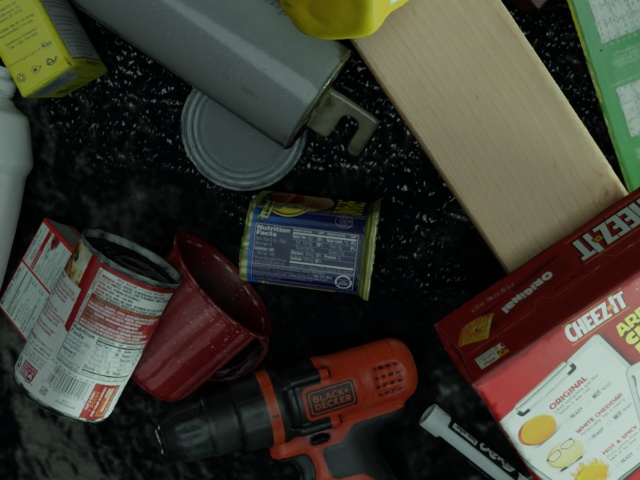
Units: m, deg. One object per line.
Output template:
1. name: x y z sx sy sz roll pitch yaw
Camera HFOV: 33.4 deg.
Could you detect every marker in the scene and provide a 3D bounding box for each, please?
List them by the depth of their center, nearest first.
1. marker: 0.123 0.162 0.764 0.121 0.020 0.020 39 98 -3

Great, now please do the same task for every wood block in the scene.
1. wood block: 0.108 -0.080 0.696 0.091 0.090 0.206 -34 96 7

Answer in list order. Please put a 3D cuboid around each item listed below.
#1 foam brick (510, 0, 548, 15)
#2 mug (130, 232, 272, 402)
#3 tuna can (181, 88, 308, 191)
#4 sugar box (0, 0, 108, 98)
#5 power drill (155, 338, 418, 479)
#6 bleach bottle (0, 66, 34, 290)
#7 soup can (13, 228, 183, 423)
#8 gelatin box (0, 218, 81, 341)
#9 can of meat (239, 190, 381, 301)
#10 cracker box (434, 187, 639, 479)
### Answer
1. foam brick: 0.147 -0.194 0.697 0.051 0.053 0.078 43 97 -4
2. mug: -0.086 0.061 0.733 0.081 0.093 0.117 -42 130 12
3. tuna can: -0.051 -0.078 0.731 0.086 0.033 0.086 0 98 2
4. sugar box: -0.208 -0.179 0.695 0.048 0.093 0.176 -30 95 5
5. power drill: -0.006 0.175 0.738 0.184 0.057 0.187 -15 100 -10
6. bleach bottle: -0.264 -0.002 0.738 0.102 0.068 0.251 18 94 11
7. soup can: -0.138 0.053 0.660 0.068 0.068 0.102 29 99 -2
8. gelatin box: -0.178 0.036 0.730 0.030 0.089 0.073 22 100 -44
9. can of meat: -0.005 0.001 0.707 0.084 0.102 0.057 7 99 4
10. cracker box: 0.191 0.090 0.676 0.164 0.072 0.213 -34 125 2
